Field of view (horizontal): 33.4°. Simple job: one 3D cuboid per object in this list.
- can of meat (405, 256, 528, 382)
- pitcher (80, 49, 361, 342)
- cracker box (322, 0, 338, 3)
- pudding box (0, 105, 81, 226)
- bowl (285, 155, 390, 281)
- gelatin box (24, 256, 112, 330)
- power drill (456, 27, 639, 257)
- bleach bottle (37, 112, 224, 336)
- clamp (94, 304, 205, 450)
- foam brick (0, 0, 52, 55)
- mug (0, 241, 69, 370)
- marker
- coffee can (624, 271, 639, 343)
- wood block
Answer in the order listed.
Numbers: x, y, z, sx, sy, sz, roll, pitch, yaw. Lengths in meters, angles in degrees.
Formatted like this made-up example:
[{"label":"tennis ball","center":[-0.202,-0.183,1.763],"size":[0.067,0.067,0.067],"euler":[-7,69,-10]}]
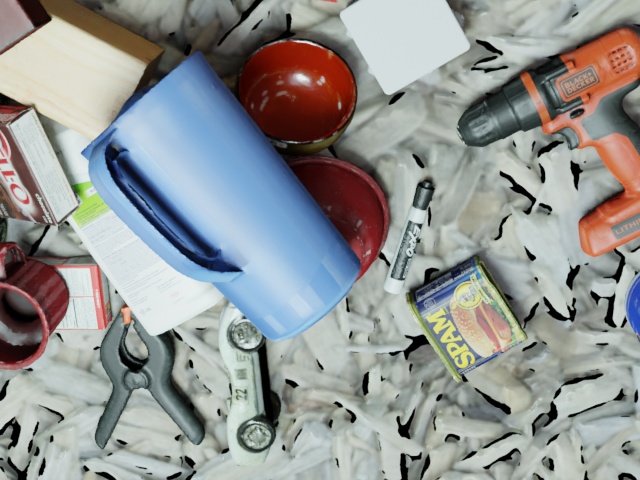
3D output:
[{"label":"can of meat","center":[0.148,0.078,1.070],"size":[0.084,0.057,0.102],"euler":[-31,106,11]},{"label":"pitcher","center":[-0.082,-0.027,0.908],"size":[0.149,0.145,0.243],"euler":[-43,100,-10]},{"label":"cracker box","center":[-0.079,-0.294,0.888],"size":[0.213,0.072,0.164],"euler":[2,111,-20]},{"label":"pudding box","center":[-0.283,-0.071,0.996],"size":[0.090,0.039,0.113],"euler":[9,133,39]},{"label":"bowl","center":[-0.007,0.001,1.030],"size":[0.162,0.055,0.162],"euler":[-4,123,-6]},{"label":"gelatin box","center":[-0.265,0.055,1.105],"size":[0.089,0.030,0.073],"euler":[0,111,7]},{"label":"power drill","center":[0.244,-0.081,1.002],"size":[0.184,0.057,0.187],"euler":[-26,106,13]},{"label":"bleach bottle","center":[-0.197,-0.031,1.051],"size":[0.103,0.068,0.251],"euler":[-28,104,21]},{"label":"clamp","center":[-0.199,0.149,1.131],"size":[0.120,0.039,0.171],"euler":[-14,103,3]},{"label":"foam brick","center":[-0.279,-0.186,0.909],"size":[0.078,0.053,0.051],"euler":[-30,105,12]},{"label":"mug","center":[-0.300,0.058,1.049],"size":[0.093,0.081,0.117],"euler":[-4,110,9]},{"label":"marker","center":[0.089,-0.003,1.063],"size":[0.020,0.020,0.121],"euler":[16,111,-2]},{"label":"coffee can","center":[0.354,0.086,1.012],"size":[0.103,0.140,0.103],"euler":[1,110,3]},{"label":"wood block","center":[-0.261,-0.180,0.986],"size":[0.206,0.090,0.090],"euler":[28,109,-6]}]
